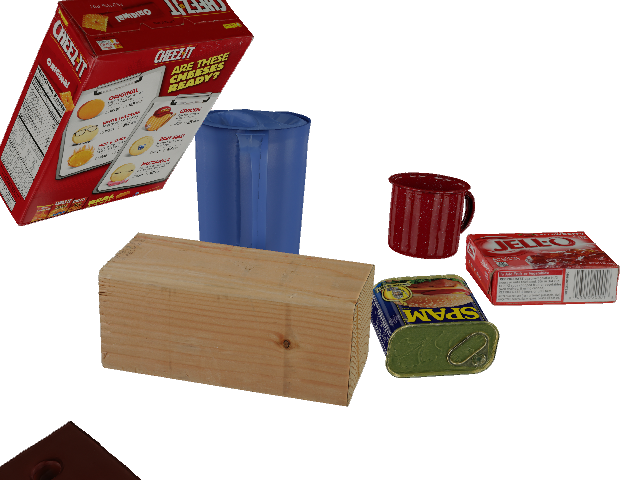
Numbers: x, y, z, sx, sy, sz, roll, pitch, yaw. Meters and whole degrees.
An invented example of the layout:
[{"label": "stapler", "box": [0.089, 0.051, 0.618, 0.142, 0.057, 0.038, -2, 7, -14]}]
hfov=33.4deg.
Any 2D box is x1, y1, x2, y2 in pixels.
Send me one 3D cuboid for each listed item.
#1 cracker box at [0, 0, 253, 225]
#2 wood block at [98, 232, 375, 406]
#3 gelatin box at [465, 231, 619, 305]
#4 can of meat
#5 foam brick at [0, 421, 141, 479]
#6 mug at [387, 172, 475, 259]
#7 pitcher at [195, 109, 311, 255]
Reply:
[{"label": "cracker box", "box": [-0.177, -0.117, 0.926, 0.163, 0.072, 0.214, -19, -24, -43]}, {"label": "wood block", "box": [-0.067, 0.062, 0.872, 0.206, 0.091, 0.090, 8, 24, 11]}, {"label": "gelatin box", "box": [0.151, 0.018, 0.739, 0.089, 0.030, 0.073, -1, 19, -5]}, {"label": "can of meat", "box": [0.099, 0.075, 0.970, 0.102, 0.057, 0.084, -2, 31, -12]}, {"label": "foam brick", "box": [-0.107, 0.131, 0.481, 0.078, 0.051, 0.052, 28, 46, 36]}, {"label": "mug", "box": [0.130, -0.029, 1.226, 0.117, 0.081, 0.093, -8, 20, -36]}, {"label": "pitcher", "box": [-0.081, -0.025, 1.225, 0.145, 0.243, 0.148, 15, 21, 39]}]
